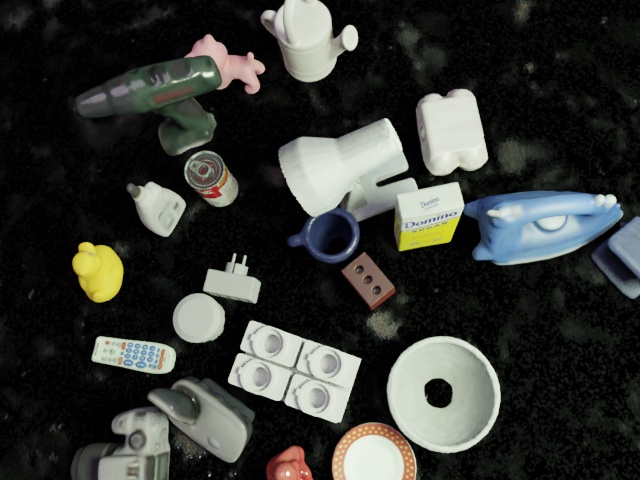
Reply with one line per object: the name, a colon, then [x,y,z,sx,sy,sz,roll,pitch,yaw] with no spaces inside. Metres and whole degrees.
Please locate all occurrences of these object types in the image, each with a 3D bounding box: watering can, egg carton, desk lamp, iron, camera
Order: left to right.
camera: [-0.315,0.337,0.894,0.136,0.101,0.143,-3,76,6]
watering can: [-0.020,-0.366,0.988,0.172,0.194,0.101,0,76,6]
desk lamp: [0.051,-0.110,0.907,0.203,0.214,0.118,-21,75,1]
egg carton: [0.223,-0.185,0.982,0.107,0.069,0.150,-10,75,4]
iron: [0.364,-0.041,0.894,0.258,0.141,0.118,-10,75,4]

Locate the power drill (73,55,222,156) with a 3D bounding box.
power drill: [-0.266,-0.224,0.972,0.229,0.208,0.075,-24,75,0]

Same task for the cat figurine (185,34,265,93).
cat figurine: [-0.174,-0.324,1.034,0.127,0.118,0.067,6,77,8]

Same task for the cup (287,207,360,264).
cup: [0.009,0.003,0.945,0.117,0.095,0.091,-10,75,4]

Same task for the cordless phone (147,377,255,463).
cordless phone: [-0.181,0.269,0.853,0.147,0.185,0.094,29,81,12]

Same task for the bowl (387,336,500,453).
bowl: [0.186,0.234,0.879,0.167,0.075,0.167,-1,76,6]

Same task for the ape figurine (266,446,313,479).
ape figurine: [-0.048,0.353,0.866,0.076,0.092,0.078,13,78,9]

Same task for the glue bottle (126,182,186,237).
glue bottle: [-0.279,-0.061,0.951,0.037,0.173,0.078,26,80,12]

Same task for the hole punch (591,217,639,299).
hole punch: [0.498,0.021,0.890,0.101,0.091,0.108,-38,75,-4]

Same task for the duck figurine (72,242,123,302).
duck figurine: [-0.389,0.052,0.980,0.077,0.086,0.104,-14,75,3]
